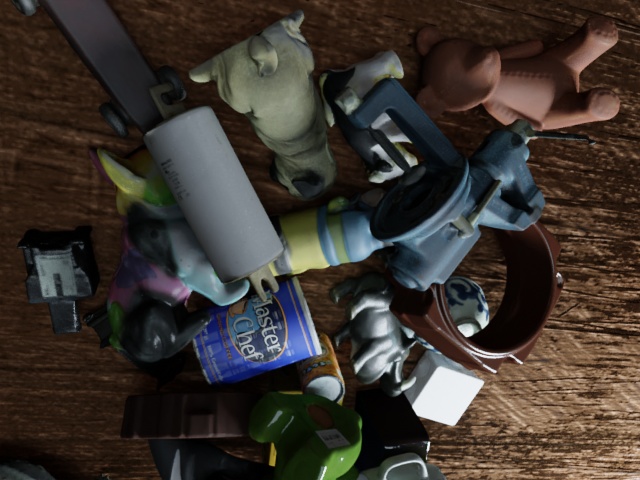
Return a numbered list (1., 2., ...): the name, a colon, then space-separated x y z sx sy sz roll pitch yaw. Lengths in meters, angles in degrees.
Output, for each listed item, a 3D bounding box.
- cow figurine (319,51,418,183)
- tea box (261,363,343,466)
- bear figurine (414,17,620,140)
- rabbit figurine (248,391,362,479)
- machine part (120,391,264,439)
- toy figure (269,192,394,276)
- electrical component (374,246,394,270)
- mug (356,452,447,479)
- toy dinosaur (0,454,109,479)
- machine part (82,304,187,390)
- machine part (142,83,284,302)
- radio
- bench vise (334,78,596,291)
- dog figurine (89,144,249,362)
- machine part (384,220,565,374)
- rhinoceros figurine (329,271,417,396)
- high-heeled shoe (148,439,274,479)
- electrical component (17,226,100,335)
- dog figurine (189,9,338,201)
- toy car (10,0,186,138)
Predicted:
1. cow figurine: 0.063 -0.124 0.621 0.098 0.068 0.167 -19 113 2
2. tea box: -0.029 0.265 0.773 0.098 0.068 0.169 1 112 -12
3. bear figurine: 0.211 -0.187 0.600 0.196 0.132 0.120 8 81 -20
4. rabbit figurine: -0.030 0.271 0.643 0.159 0.121 0.170 7 116 -55
5. machine part: -0.155 0.219 0.674 0.179 0.179 0.056 4 71 -15
6. toy figure: -0.002 -0.006 0.630 0.180 0.089 0.082 -9 81 15
7. electrical component: 0.125 0.017 0.709 0.102 0.045 0.078 16 110 -26
8. mug: 0.108 0.313 0.679 0.107 0.081 0.109 -4 107 -21
9. toy dinosaur: -0.402 0.354 0.706 0.404 0.131 0.192 38 88 -20
10. machine part: -0.226 0.127 0.684 0.084 0.039 0.138 -34 115 -2
11. machine part: -0.107 -0.045 0.549 0.079 0.079 0.243 -26 101 -1
12. radio: 0.095 0.340 0.799 0.073 0.131 0.229 -1 113 -13
13. bench vise: 0.117 -0.077 0.541 0.223 0.129 0.240 -46 110 2
14. dog figurine: -0.195 0.002 0.592 0.191 0.109 0.219 -40 113 -15
15. machine part: 0.199 0.046 0.673 0.201 0.087 0.201 39 76 -19
16. rhinoceros figurine: 0.077 0.131 0.739 0.112 0.073 0.190 -19 113 -19
17. high-heeled shoe: -0.116 0.309 0.721 0.249 0.086 0.145 39 118 0
18. electrical component: -0.297 0.046 0.625 0.075 0.048 0.119 -7 115 -10
19. dog figurine: -0.029 -0.118 0.551 0.121 0.172 0.190 -25 110 11
20. toy car: -0.217 -0.195 0.534 0.089 0.053 0.202 -41 119 -16
